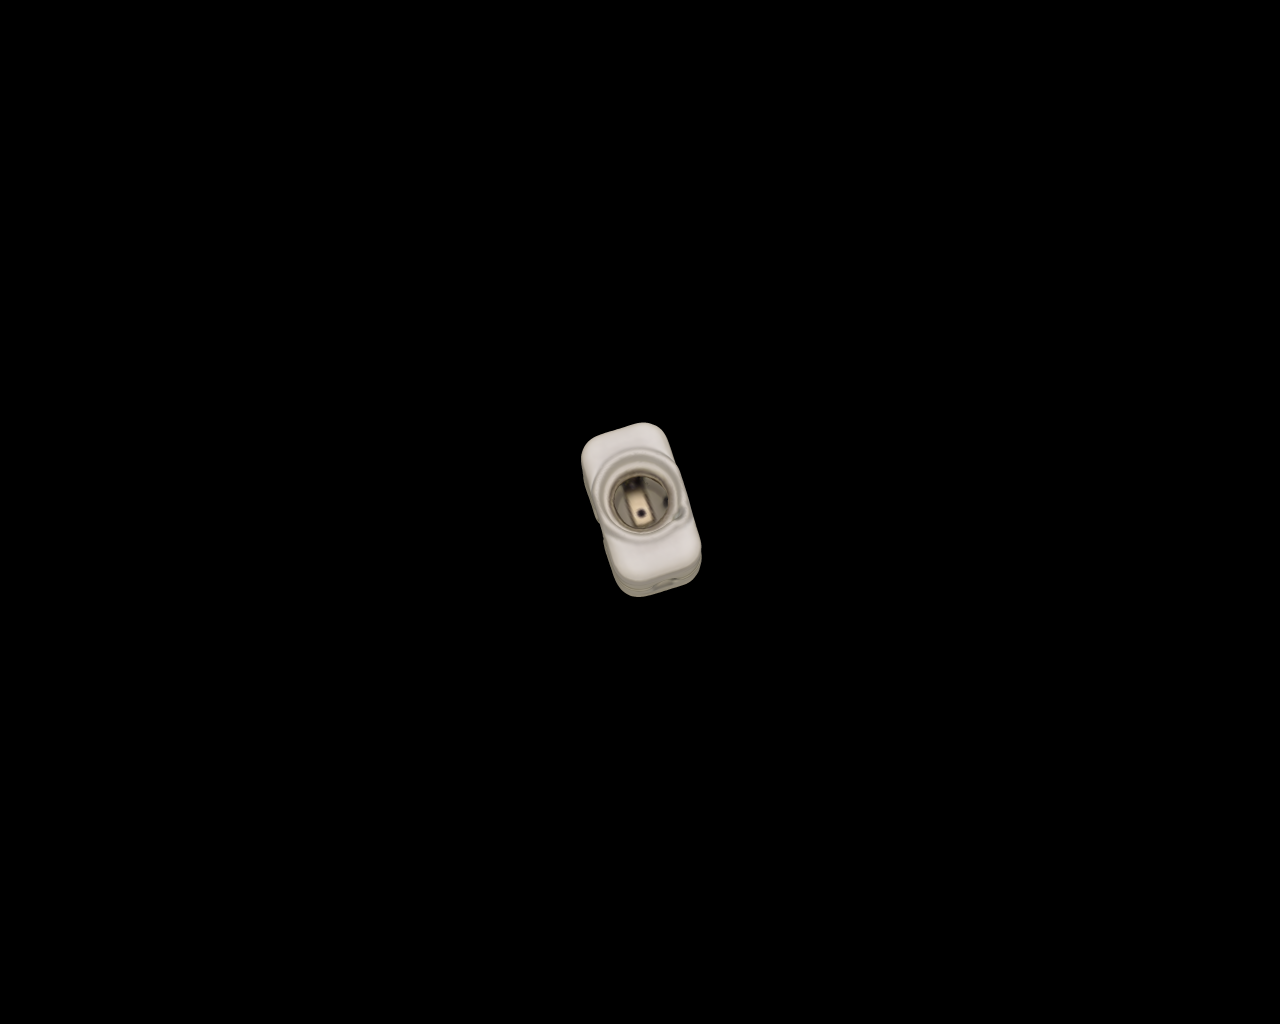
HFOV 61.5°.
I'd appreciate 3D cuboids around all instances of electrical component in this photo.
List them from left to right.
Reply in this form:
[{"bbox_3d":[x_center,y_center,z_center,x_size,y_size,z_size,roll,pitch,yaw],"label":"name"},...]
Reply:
[{"bbox_3d":[0.001,-0.003,0.650,0.054,0.095,0.059,-17,-15,-5],"label":"electrical component"}]
